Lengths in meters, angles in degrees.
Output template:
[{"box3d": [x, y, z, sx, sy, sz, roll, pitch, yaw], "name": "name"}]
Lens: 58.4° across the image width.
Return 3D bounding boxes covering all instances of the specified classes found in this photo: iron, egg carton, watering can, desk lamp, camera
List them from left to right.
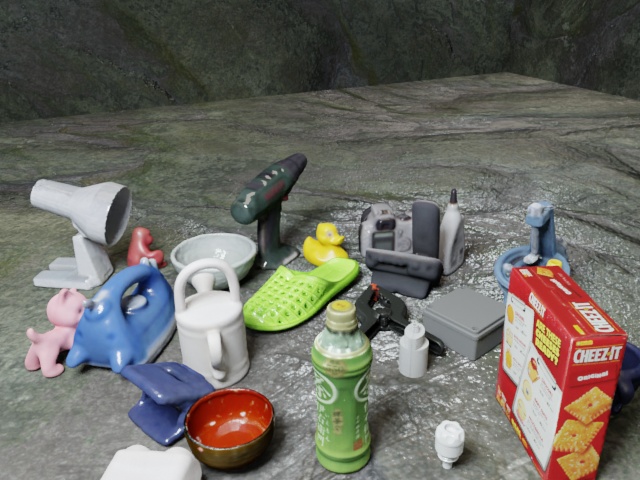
[{"box3d": [-0.466, -0.015, 1.117, 0.203, 0.214, 0.118, 2, 25, 7], "name": "desk lamp"}, {"box3d": [-0.308, 0.103, 0.942, 0.118, 0.141, 0.258, 4, 26, 12], "name": "iron"}, {"box3d": [-0.193, 0.291, 0.621, 0.107, 0.069, 0.150, 1, 25, 6], "name": "egg carton"}, {"box3d": [-0.167, 0.112, 0.854, 0.101, 0.194, 0.172, -19, 31, -33], "name": "watering can"}, {"box3d": [0.148, -0.035, 1.260, 0.143, 0.101, 0.136, -4, 25, -6], "name": "camera"}]

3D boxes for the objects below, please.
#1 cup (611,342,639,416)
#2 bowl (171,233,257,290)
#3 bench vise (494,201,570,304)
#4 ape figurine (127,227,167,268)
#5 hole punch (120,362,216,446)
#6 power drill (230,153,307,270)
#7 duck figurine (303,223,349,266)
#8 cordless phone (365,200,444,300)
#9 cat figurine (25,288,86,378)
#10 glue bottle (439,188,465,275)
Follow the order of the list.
[{"box3d": [0.385, 0.196, 0.763, 0.091, 0.095, 0.118, 2, 25, 7], "name": "cup"}, {"box3d": [-0.205, 0.051, 1.126, 0.167, 0.075, 0.167, -1, 25, 1], "name": "bowl"}, {"box3d": [0.371, 0.020, 0.992, 0.121, 0.220, 0.208, 9, 27, 21], "name": "bench vise"}, {"box3d": [-0.364, 0.017, 1.186, 0.076, 0.092, 0.077, -17, 29, -30], "name": "ape figurine"}, {"box3d": [-0.205, 0.204, 0.782, 0.108, 0.091, 0.101, 19, 32, 37], "name": "hole punch"}, {"box3d": [-0.094, -0.055, 1.189, 0.075, 0.208, 0.230, 12, 29, 27], "name": "power drill"}, {"box3d": [0.011, 0.004, 1.201, 0.104, 0.086, 0.078, 16, 31, 33], "name": "duck figurine"}, {"box3d": [0.159, 0.005, 1.074, 0.147, 0.185, 0.094, 7, 27, 18], "name": "cordless phone"}, {"box3d": [-0.414, 0.133, 0.911, 0.067, 0.118, 0.128, 8, 27, 20], "name": "cat figurine"}, {"box3d": [0.261, -0.020, 1.136, 0.037, 0.173, 0.078, 19, 32, 36], "name": "glue bottle"}]
